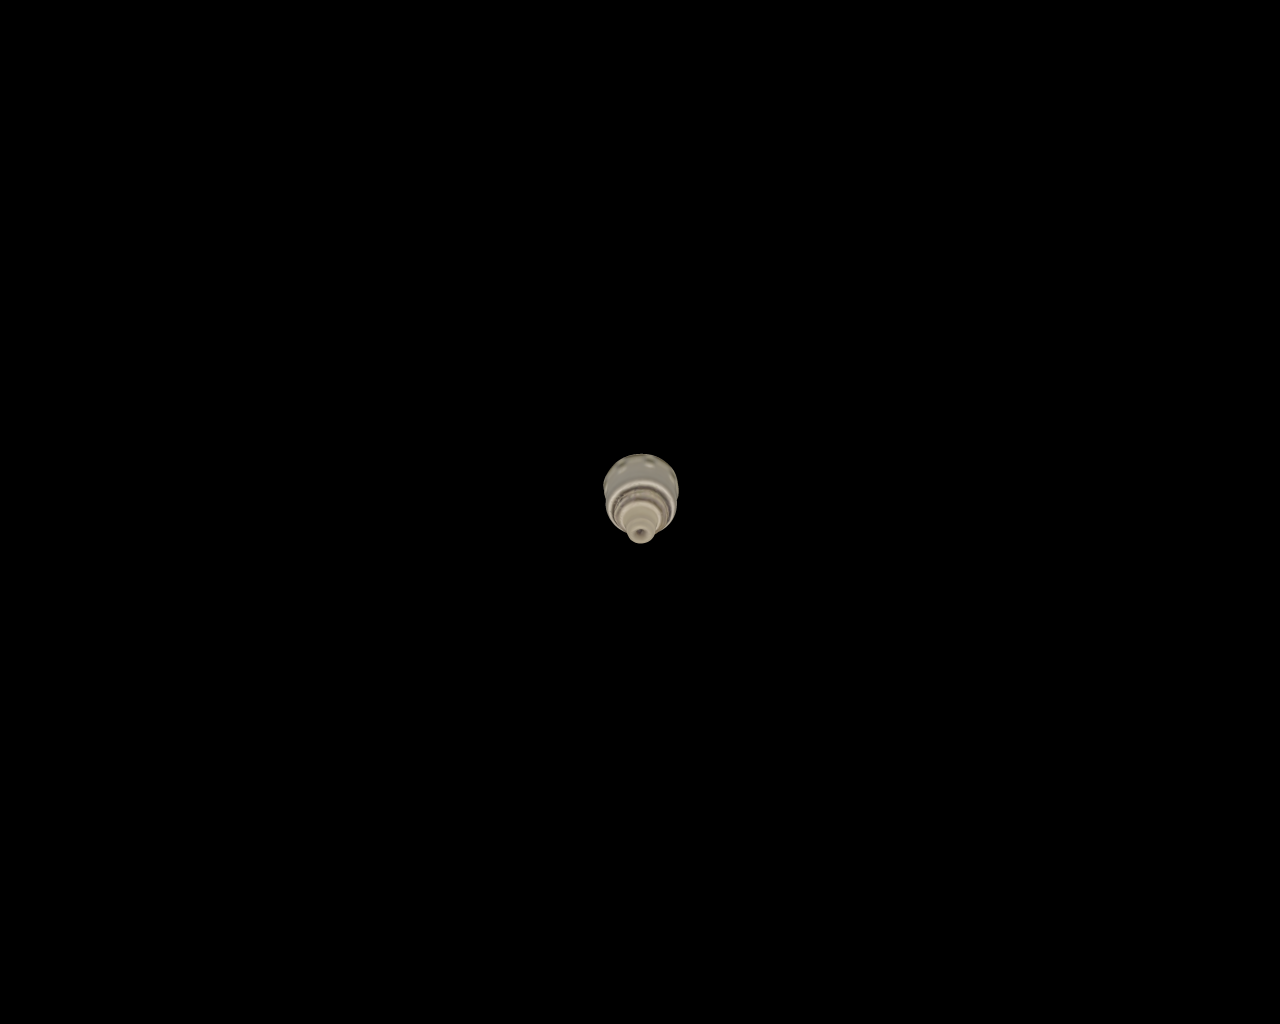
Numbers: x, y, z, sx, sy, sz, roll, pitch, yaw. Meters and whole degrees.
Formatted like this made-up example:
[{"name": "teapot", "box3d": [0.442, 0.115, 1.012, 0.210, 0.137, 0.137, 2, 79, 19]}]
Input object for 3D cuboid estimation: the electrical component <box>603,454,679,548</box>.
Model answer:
[{"name": "electrical component", "box3d": [0.001, -0.003, 0.650, 0.048, 0.048, 0.062, 0, 32, 0]}]
